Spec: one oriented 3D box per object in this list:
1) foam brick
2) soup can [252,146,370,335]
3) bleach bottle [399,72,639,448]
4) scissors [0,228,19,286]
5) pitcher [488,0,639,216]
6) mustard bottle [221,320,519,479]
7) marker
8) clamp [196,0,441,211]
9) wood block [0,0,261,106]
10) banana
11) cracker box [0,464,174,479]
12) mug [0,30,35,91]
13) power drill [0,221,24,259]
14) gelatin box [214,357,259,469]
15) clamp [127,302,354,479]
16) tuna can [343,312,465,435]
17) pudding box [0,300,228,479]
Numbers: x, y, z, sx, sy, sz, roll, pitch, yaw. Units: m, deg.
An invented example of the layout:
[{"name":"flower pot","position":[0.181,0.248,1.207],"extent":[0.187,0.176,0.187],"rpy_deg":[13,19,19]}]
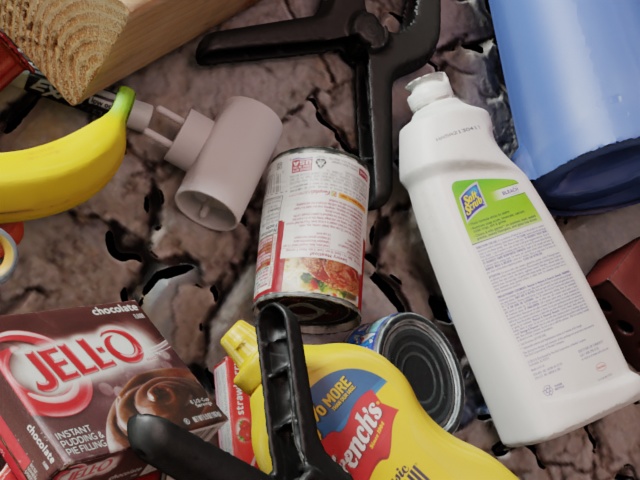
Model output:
[{"name":"foam brick","position":[0.230,0.047,0.766],"extent":[0.078,0.053,0.051],"rpy_deg":[45,59,-1]},{"name":"soup can","position":[-0.004,0.001,0.672],"extent":[0.068,0.069,0.102],"rpy_deg":[13,65,-19]},{"name":"bleach bottle","position":[0.123,0.005,0.717],"extent":[0.102,0.068,0.251],"rpy_deg":[-17,82,-27]},{"name":"scissors","position":[-0.244,0.038,0.512],"extent":[0.201,0.016,0.096],"rpy_deg":[-12,93,-19]},{"name":"pitcher","position":[0.203,-0.151,0.787],"extent":[0.149,0.145,0.243],"rpy_deg":[7,64,-38]},{"name":"mustard bottle","position":[0.020,0.115,0.597],"extent":[0.191,0.058,0.096],"rpy_deg":[42,89,4]},{"name":"marker","position":[-0.164,-0.096,0.668],"extent":[0.121,0.020,0.020],"rpy_deg":[19,64,-17]},{"name":"clamp","position":[0.033,-0.131,0.758],"extent":[0.164,0.036,0.209],"rpy_deg":[47,61,-6]},{"name":"wood block","position":[-0.097,-0.178,0.662],"extent":[0.091,0.090,0.205],"rpy_deg":[47,45,1]},{"name":"banana","position":[-0.185,-0.039,0.562],"extent":[0.197,0.037,0.070],"rpy_deg":[-9,63,-29]},{"name":"cracker box","position":[-0.081,0.191,0.523],"extent":[0.213,0.072,0.164],"rpy_deg":[38,26,-6]},{"name":"mug","position":[-0.225,-0.108,0.586],"extent":[0.081,0.117,0.093],"rpy_deg":[-43,56,-6]},{"name":"power drill","position":[-0.233,0.051,0.557],"extent":[0.184,0.057,0.187],"rpy_deg":[32,60,-13]},{"name":"gelatin box","position":[-0.023,0.115,0.640],"extent":[0.073,0.030,0.089],"rpy_deg":[2,69,-23]},{"name":"clamp","position":[-0.023,0.127,0.523],"extent":[0.120,0.039,0.171],"rpy_deg":[-26,91,-42]},{"name":"tuna can","position":[0.052,0.089,0.665],"extent":[0.086,0.034,0.086],"rpy_deg":[23,56,-39]},{"name":"pudding box","position":[-0.114,0.076,0.528],"extent":[0.090,0.039,0.113],"rpy_deg":[48,25,23]}]
